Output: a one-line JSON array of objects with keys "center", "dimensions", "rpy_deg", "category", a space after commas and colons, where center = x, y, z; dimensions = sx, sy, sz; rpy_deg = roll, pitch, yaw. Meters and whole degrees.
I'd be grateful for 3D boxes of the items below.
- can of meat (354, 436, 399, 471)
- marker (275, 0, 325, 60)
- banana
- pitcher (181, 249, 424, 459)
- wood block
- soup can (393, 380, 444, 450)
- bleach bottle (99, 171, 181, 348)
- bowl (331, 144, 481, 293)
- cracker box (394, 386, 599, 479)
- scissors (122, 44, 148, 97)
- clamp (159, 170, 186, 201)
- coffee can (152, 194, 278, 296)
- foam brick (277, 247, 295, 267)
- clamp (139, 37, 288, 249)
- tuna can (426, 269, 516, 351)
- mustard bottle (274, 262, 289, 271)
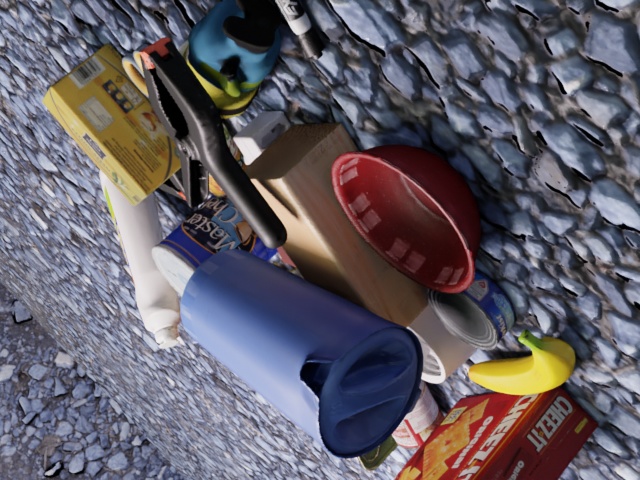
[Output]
[{"center": [0.061, 0.237, 1.386], "dimensions": [0.084, 0.102, 0.057], "rpy_deg": [25, 151, 46], "category": "can of meat"}, {"center": [-0.029, -0.204, 0.895], "dimensions": [0.020, 0.020, 0.121], "rpy_deg": [14, 142, 53], "category": "marker"}, {"center": [0.198, 0.119, 1.018], "dimensions": [0.069, 0.037, 0.198], "rpy_deg": [32, 161, 3], "category": "banana"}, {"center": [-0.021, 0.102, 1.046], "dimensions": [0.243, 0.144, 0.149], "rpy_deg": [29, 140, 42], "category": "pitcher"}, {"center": [0.021, -0.007, 1.053], "dimensions": [0.091, 0.090, 0.206], "rpy_deg": [6, 136, 56], "category": "wood block"}, {"center": [0.102, 0.195, 1.284], "dimensions": [0.069, 0.068, 0.102], "rpy_deg": [17, 143, 50], "category": "soup can"}, {"center": [-0.232, 0.021, 1.425], "dimensions": [0.103, 0.068, 0.251], "rpy_deg": [104, 150, -68], "category": "bleach bottle"}, {"center": [0.087, -0.030, 0.941], "dimensions": [0.162, 0.055, 0.162], "rpy_deg": [38, 157, 19], "category": "bowl"}, {"center": [0.167, 0.234, 1.110], "dimensions": [0.072, 0.164, 0.214], "rpy_deg": [45, 158, -4], "category": "cracker box"}, {"center": [-0.172, -0.146, 1.251], "dimensions": [0.096, 0.016, 0.201], "rpy_deg": [24, 150, 46], "category": "scissors"}, {"center": [-0.228, -0.112, 1.377], "dimensions": [0.171, 0.039, 0.120], "rpy_deg": [48, 159, -5], "category": "clamp"}, {"center": [-0.108, 0.002, 1.226], "dimensions": [0.103, 0.140, 0.103], "rpy_deg": [38, 157, 19], "category": "coffee can"}, {"center": [-0.008, 0.001, 1.169], "dimensions": [0.078, 0.051, 0.053], "rpy_deg": [24, 148, 43], "category": "foam brick"}, {"center": [-0.117, -0.092, 1.003], "dimensions": [0.165, 0.036, 0.210], "rpy_deg": [17, 139, 55], "category": "clamp"}, {"center": [0.146, 0.064, 1.027], "dimensions": [0.086, 0.033, 0.086], "rpy_deg": [38, 156, 19], "category": "tuna can"}, {"center": [-0.021, 0.096, 1.311], "dimensions": [0.096, 0.058, 0.191], "rpy_deg": [-39, 96, 26], "category": "mustard bottle"}]
